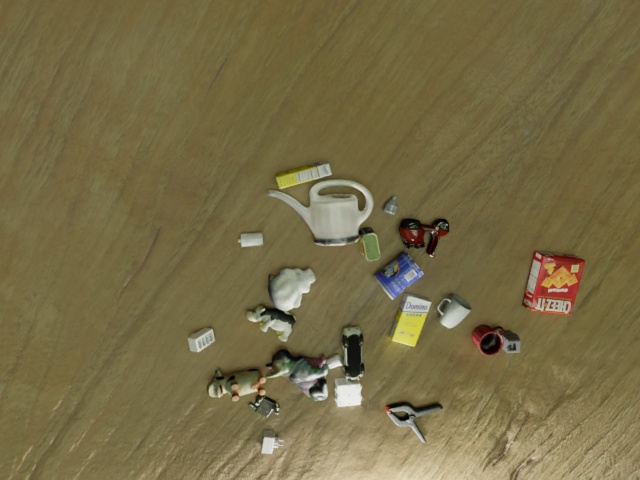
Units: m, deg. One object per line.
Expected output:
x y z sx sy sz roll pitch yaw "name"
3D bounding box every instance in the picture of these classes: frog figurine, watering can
-0.091 0.160 1.730 0.159 0.122 0.138 -15 85 9 "frog figurine"
0.005 -0.086 1.702 0.347 0.105 0.222 -4 102 4 "watering can"
